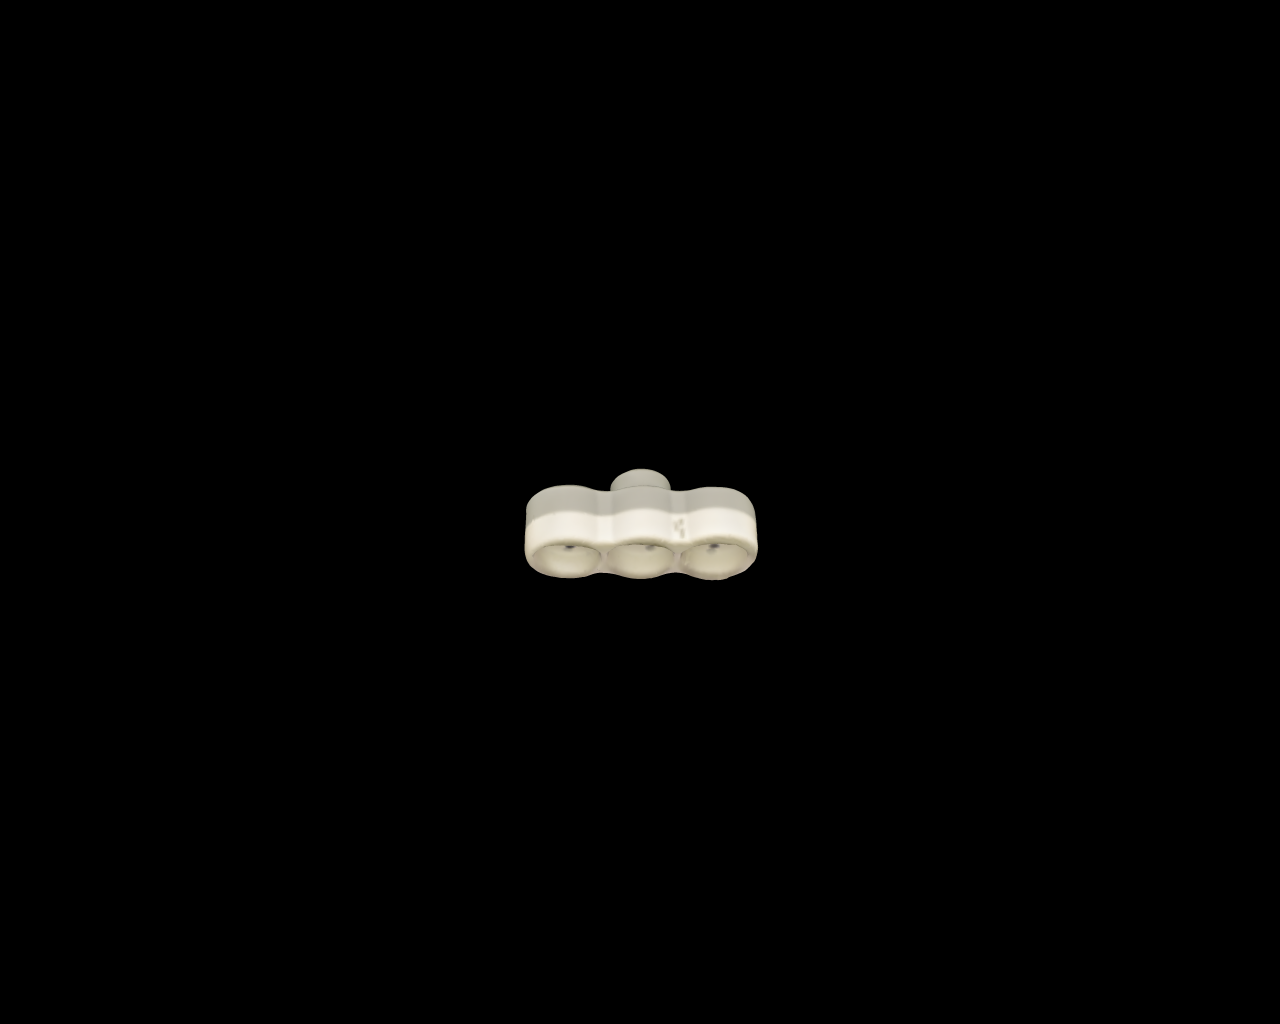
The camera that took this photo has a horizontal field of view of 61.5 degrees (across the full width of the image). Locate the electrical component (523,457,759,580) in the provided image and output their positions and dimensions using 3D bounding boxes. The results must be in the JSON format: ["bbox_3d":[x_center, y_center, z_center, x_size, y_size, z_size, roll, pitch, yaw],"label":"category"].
[{"bbox_3d":[0.001,-0.003,0.650,0.138,0.074,0.052,0,-32,0],"label":"electrical component"}]
